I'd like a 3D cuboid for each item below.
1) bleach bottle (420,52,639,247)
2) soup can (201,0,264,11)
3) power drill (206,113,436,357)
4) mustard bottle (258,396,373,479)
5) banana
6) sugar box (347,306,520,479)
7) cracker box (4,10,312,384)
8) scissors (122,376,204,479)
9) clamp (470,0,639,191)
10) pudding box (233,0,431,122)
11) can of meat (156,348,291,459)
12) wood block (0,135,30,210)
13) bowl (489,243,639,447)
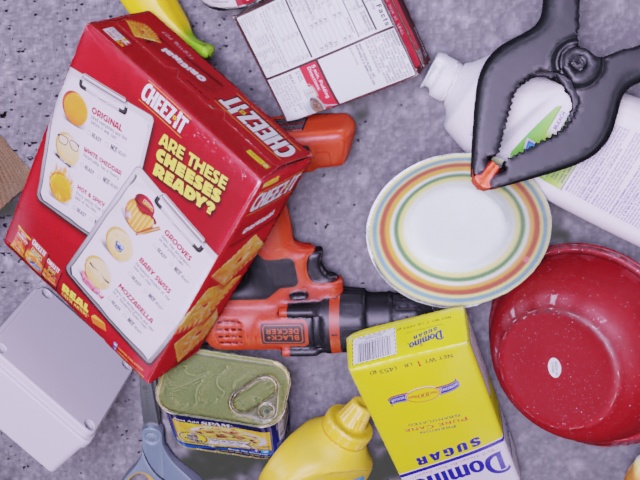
[{"bbox_3d":[0.191,-0.069,0.749,0.251,0.068,0.103,27,107,0],"label":"bleach bottle"},{"bbox_3d":[-0.066,-0.211,0.703,0.068,0.068,0.102,-9,136,12],"label":"soup can"},{"bbox_3d":[-0.005,0.001,0.808,0.184,0.057,0.188,-2,111,5],"label":"power drill"},{"bbox_3d":[-0.010,0.202,0.875,0.096,0.058,0.192,7,124,-40],"label":"mustard bottle"},{"bbox_3d":[-0.130,-0.216,0.739,0.070,0.037,0.198,-9,112,36],"label":"banana"},{"bbox_3d":[0.091,0.134,0.828,0.093,0.048,0.176,-15,126,14],"label":"sugar box"},{"bbox_3d":[-0.122,-0.027,0.759,0.164,0.072,0.214,42,127,13],"label":"cracker box"},{"bbox_3d":[-0.127,0.178,0.922,0.096,0.016,0.202,16,114,0],"label":"scissors"},{"bbox_3d":[0.178,-0.112,0.700,0.164,0.036,0.210,32,91,5],"label":"clamp"},{"bbox_3d":[0.008,-0.141,0.745,0.114,0.039,0.090,-18,108,28],"label":"pudding box"},{"bbox_3d":[-0.074,0.134,0.855,0.102,0.057,0.084,8,149,6],"label":"can of meat"},{"bbox_3d":[-0.338,-0.013,0.832,0.206,0.090,0.090,-34,104,19],"label":"wood block"},{"bbox_3d":[0.184,0.086,0.780,0.162,0.055,0.162,13,112,34],"label":"bowl"}]
